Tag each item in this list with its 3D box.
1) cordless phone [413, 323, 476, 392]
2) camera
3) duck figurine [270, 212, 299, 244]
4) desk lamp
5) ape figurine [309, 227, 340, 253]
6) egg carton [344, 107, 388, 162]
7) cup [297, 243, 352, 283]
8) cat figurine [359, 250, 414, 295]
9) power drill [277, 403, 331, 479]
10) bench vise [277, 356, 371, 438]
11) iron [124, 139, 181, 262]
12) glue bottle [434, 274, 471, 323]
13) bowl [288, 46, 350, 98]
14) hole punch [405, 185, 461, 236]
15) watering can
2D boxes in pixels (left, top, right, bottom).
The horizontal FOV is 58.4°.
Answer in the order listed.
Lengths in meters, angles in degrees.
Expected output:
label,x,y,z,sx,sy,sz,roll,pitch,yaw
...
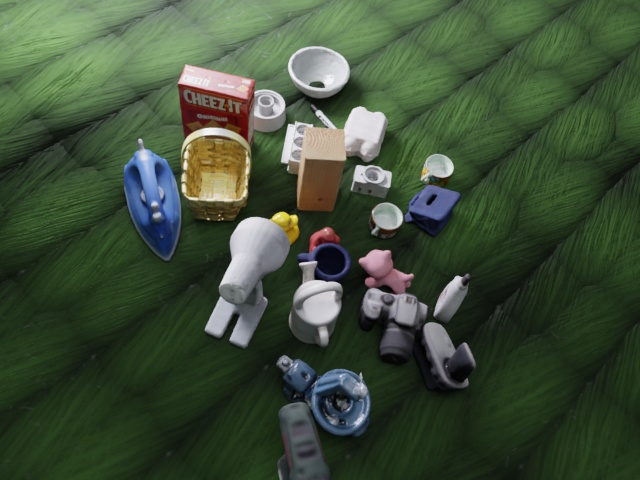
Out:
label,x,y,z,sx,sy,sz,roll,pitch,yaw
cordless phone,0.264,0.223,1.162,0.094,0.185,0.147,-16,64,-16
camera,0.154,0.183,1.217,0.143,0.101,0.137,14,60,0
duck figurine,-0.096,-0.029,1.309,0.105,0.086,0.077,-14,63,-15
desk lamp,-0.148,0.085,1.163,0.118,0.213,0.203,20,60,4
ape figurine,0.012,0.005,1.302,0.078,0.092,0.076,-16,64,-16
egg carton,0.114,-0.277,1.489,0.107,0.069,0.150,16,60,1
cup,0.005,0.065,1.265,0.118,0.095,0.091,10,60,-2
cat figurine,0.148,0.068,1.271,0.127,0.118,0.067,25,60,6
power drill,-0.025,0.411,1.000,0.076,0.208,0.229,-10,63,-13
bench vise,0.008,0.287,1.068,0.207,0.220,0.121,17,60,2
iron,-0.370,-0.093,1.272,0.119,0.141,0.258,-14,64,-15
glue bottle,0.292,0.114,1.234,0.037,0.173,0.078,20,60,4
bowl,-0.005,-0.444,1.562,0.167,0.075,0.167,4,60,-6
hole punch,0.272,-0.081,1.389,0.101,0.091,0.109,35,62,12
watering can,-0.011,0.127,1.170,0.101,0.194,0.172,-29,68,-22
